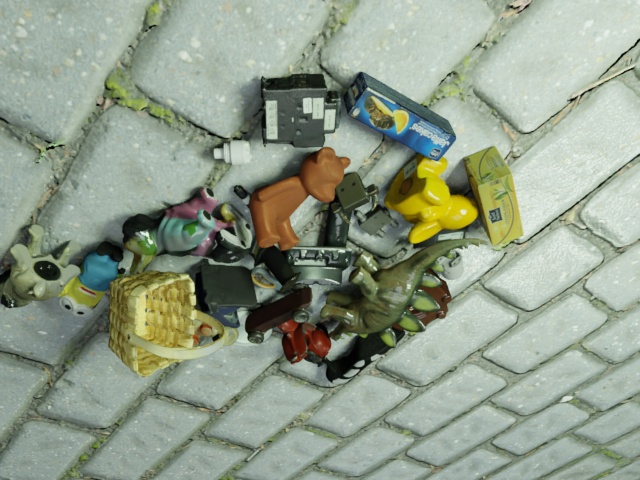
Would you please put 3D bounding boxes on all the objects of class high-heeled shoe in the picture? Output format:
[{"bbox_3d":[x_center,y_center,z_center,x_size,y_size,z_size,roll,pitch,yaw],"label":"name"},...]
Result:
[{"bbox_3d":[0.121,0.304,1.372,0.249,0.086,0.145,-21,134,16],"label":"high-heeled shoe"}]

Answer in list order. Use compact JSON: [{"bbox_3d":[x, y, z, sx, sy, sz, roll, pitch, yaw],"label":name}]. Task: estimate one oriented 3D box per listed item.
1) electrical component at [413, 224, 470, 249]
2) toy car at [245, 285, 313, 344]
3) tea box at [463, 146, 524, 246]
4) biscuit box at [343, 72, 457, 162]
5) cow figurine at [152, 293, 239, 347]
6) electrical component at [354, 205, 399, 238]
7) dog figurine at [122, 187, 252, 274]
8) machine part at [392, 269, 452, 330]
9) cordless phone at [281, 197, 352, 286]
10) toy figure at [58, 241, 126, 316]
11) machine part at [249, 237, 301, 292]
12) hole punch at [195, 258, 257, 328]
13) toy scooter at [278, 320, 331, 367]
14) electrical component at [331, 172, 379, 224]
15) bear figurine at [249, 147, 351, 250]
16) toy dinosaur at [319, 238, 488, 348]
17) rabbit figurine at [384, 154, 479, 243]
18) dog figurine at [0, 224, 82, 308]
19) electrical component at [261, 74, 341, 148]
[{"bbox_3d":[0.250,-0.011,1.126,0.119,0.048,0.074,-10,132,1],"label":"electrical component"},{"bbox_3d":[-0.088,0.161,1.185,0.202,0.089,0.053,-29,132,29],"label":"toy car"},{"bbox_3d":[0.338,-0.083,1.043,0.068,0.098,0.169,-20,133,10],"label":"tea box"},{"bbox_3d":[0.140,-0.208,0.924,0.202,0.063,0.059,21,126,-24],"label":"biscuit box"},{"bbox_3d":[-0.259,0.165,1.175,0.085,0.127,0.194,-38,112,23],"label":"cow figurine"},{"bbox_3d":[0.114,-0.041,1.096,0.063,0.021,0.094,-38,125,23],"label":"electrical component"},{"bbox_3d":[-0.264,0.002,1.028,0.219,0.108,0.191,-27,133,21],"label":"dog figurine"},{"bbox_3d":[0.217,0.140,1.252,0.179,0.056,0.179,-3,132,-4],"label":"machine part"},{"bbox_3d":[-0.003,-0.004,1.089,0.147,0.089,0.184,3,120,-9],"label":"cordless phone"},{"bbox_3d":[-0.455,0.080,1.083,0.082,0.089,0.180,39,110,1],"label":"toy figure"},{"bbox_3d":[-0.095,0.043,1.076,0.039,0.139,0.084,-14,140,-44],"label":"machine part"},{"bbox_3d":[-0.206,0.117,1.124,0.116,0.142,0.092,10,136,-30],"label":"hole punch"},{"bbox_3d":[-0.036,0.244,1.254,0.075,0.135,0.183,-36,128,20],"label":"toy scooter"},{"bbox_3d":[0.062,-0.081,1.022,0.102,0.078,0.045,-32,154,12],"label":"electrical component"},{"bbox_3d":[-0.028,-0.076,0.980,0.196,0.132,0.120,-24,166,18],"label":"bear figurine"},{"bbox_3d":[0.147,0.111,1.134,0.198,0.105,0.471,32,134,-6],"label":"toy dinosaur"},{"bbox_3d":[0.220,-0.063,1.028,0.173,0.122,0.162,20,131,-24],"label":"rabbit figurine"},{"bbox_3d":[-0.556,0.092,1.023,0.121,0.172,0.190,35,112,-20],"label":"dog figurine"},{"bbox_3d":[-0.032,-0.214,0.897,0.134,0.058,0.114,-1,134,-8],"label":"electrical component"}]
